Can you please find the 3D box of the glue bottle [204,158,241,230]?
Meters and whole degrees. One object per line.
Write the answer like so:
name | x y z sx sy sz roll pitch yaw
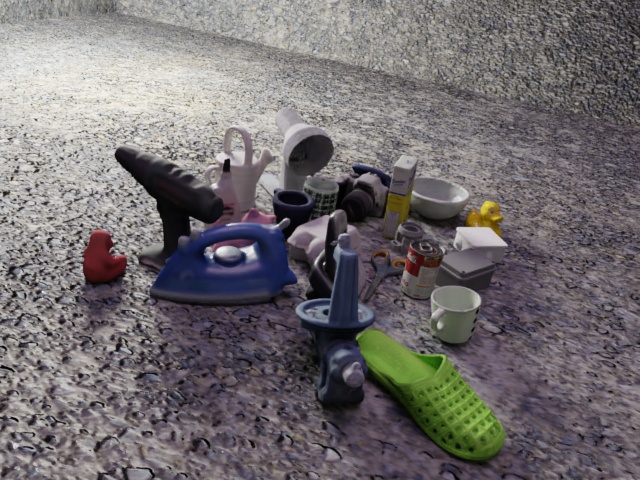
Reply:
glue bottle | -0.200 -0.090 1.195 0.078 0.173 0.037 -12 34 -33

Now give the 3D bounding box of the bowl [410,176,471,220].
bowl | 0.293 -0.098 1.463 0.167 0.075 0.167 7 28 -4

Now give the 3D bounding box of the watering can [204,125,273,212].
watering can | -0.188 -0.174 1.331 0.100 0.194 0.173 20 30 19

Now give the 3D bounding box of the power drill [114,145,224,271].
power drill | -0.286 -0.050 1.059 0.229 0.208 0.076 19 30 18

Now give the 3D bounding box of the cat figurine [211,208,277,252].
cat figurine | -0.150 -0.016 1.132 0.128 0.118 0.067 2 29 -13

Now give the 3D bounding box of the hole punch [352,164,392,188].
hole punch | 0.137 -0.162 1.518 0.108 0.091 0.101 22 31 22

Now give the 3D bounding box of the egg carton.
egg carton | 0.011 0.004 1.195 0.107 0.069 0.151 27 33 30

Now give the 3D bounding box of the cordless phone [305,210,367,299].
cordless phone | 0.042 0.021 1.051 0.094 0.185 0.148 16 29 13

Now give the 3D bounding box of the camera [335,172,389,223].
camera | 0.087 -0.106 1.389 0.143 0.101 0.137 19 30 17

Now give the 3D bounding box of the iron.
iron | -0.169 0.029 1.018 0.259 0.141 0.118 -4 31 -22

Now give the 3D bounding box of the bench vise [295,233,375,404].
bench vise | 0.043 0.115 0.840 0.122 0.220 0.206 -8 32 -28

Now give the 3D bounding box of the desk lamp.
desk lamp | -0.066 -0.203 1.401 0.118 0.213 0.202 -9 33 -29

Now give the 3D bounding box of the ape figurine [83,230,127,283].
ape figurine | -0.386 0.024 1.014 0.077 0.092 0.076 24 31 25

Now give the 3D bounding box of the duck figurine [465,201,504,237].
duck figurine | 0.409 -0.056 1.408 0.078 0.086 0.104 -8 33 -29

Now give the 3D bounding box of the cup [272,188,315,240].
cup | -0.070 -0.056 1.254 0.092 0.095 0.117 -14 36 -36
